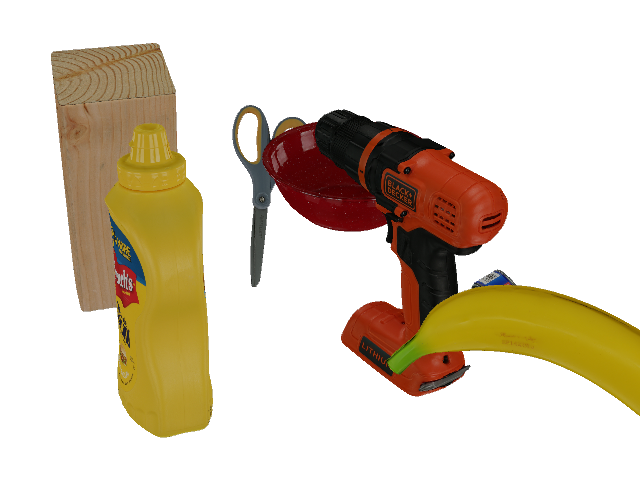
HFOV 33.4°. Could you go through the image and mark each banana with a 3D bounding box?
[{"bbox_3d":[0.139,0.068,0.573,0.198,0.070,0.037,18,12,14],"label":"banana"}]

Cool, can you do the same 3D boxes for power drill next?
[{"bbox_3d":[0.056,0.008,0.800,0.057,0.188,0.185,-20,36,-30],"label":"power drill"}]

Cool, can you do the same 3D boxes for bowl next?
[{"bbox_3d":[0.027,-0.054,0.983,0.162,0.055,0.162,1,31,-1],"label":"bowl"}]

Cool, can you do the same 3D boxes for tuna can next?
[{"bbox_3d":[0.212,0.079,1.240,0.033,0.086,0.086,-29,5,-10],"label":"tuna can"}]

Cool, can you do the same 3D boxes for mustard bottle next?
[{"bbox_3d":[-0.102,0.020,0.668,0.058,0.192,0.096,-8,26,-20],"label":"mustard bottle"}]

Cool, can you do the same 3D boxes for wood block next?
[{"bbox_3d":[-0.170,-0.051,0.900,0.090,0.206,0.090,-7,38,-14],"label":"wood block"}]

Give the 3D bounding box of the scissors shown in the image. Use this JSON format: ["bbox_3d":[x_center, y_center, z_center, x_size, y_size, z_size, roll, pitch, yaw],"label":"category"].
[{"bbox_3d":[-0.048,-0.054,1.180,0.096,0.202,0.016,-10,-8,-12],"label":"scissors"}]
